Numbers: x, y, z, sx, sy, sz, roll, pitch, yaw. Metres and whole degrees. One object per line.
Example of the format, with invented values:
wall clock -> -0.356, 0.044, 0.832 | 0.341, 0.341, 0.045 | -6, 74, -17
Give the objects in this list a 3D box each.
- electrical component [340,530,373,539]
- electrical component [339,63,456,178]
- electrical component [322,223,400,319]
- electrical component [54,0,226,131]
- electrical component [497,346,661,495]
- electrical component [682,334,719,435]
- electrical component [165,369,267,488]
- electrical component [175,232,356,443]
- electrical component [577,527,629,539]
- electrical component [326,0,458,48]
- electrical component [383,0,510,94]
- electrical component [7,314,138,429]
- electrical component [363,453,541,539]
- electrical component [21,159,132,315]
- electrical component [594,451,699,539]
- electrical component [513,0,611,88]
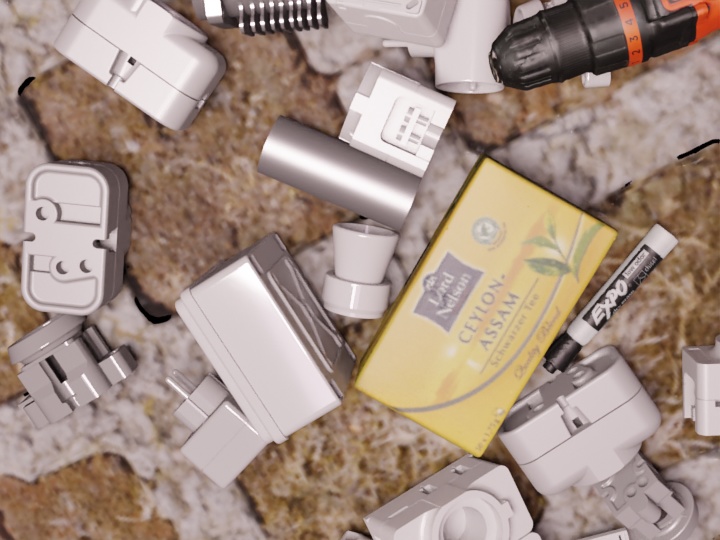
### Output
electrical component -> 0.010, 0.210, 0.741 | 0.062, 0.043, 0.043 | 26, 100, -2
electrical component -> 0.023, -0.094, 0.667 | 0.056, 0.089, 0.050 | 24, 100, -1
electrical component -> 0.000, 0.000, 0.707 | 0.045, 0.045, 0.055 | 10, 100, 2
electrical component -> -0.137, -0.140, 0.687 | 0.095, 0.053, 0.059 | 35, 99, -3
electrical component -> 0.146, 0.102, 0.710 | 0.095, 0.053, 0.059 | -34, 96, 8
electrical component -> 0.260, 0.072, 0.700 | 0.089, 0.050, 0.055 | -3, 99, 4
electrical component -> -0.098, 0.095, 0.717 | 0.077, 0.065, 0.047 | 42, 99, -4
electrical component -> -0.056, 0.040, 0.683 | 0.056, 0.108, 0.108 | -31, 96, 9
electrical component -> 0.171, 0.221, 0.723 | 0.042, 0.064, 0.081 | -17, 98, 7
electrical component -> 0.029, -0.186, 0.636 | 0.062, 0.061, 0.096 | 15, 85, 22
electrical component -> 0.053, -0.153, 0.678 | 0.079, 0.044, 0.077 | 2, 90, 16
electrical component -> -0.199, 0.062, 0.723 | 0.078, 0.058, 0.057 | -30, 99, 8
electrical component -> 0.081, 0.212, 0.711 | 0.089, 0.062, 0.150 | -28, 97, -19
electrical component -> -0.185, -0.023, 0.706 | 0.054, 0.059, 0.095 | 6, 99, 2
electrical component -> 0.191, 0.153, 0.714 | 0.055, 0.066, 0.048 | 41, 101, -23
electrical component -> 0.127, -0.147, 0.675 | 0.055, 0.048, 0.066 | -5, 99, -4
